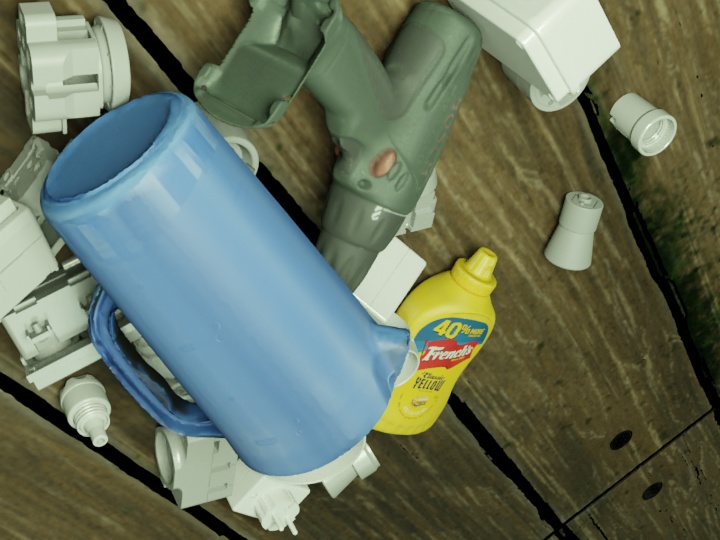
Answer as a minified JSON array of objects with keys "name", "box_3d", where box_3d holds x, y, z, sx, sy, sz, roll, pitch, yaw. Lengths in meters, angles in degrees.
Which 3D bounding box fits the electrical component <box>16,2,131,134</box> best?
[{"name":"electrical component","box_3d":[-0.173,-0.123,0.650,0.057,0.058,0.078,-10,131,-23]}]

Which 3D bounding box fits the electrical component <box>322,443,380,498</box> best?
[{"name":"electrical component","box_3d":[-0.015,0.185,1.033,0.055,0.045,0.045,-32,137,-6]}]

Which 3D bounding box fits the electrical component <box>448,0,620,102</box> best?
[{"name":"electrical component","box_3d":[0.116,-0.178,0.750,0.057,0.113,0.078,-43,137,3]}]

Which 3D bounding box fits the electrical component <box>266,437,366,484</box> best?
[{"name":"electrical component","box_3d":[-0.053,0.143,0.956,0.099,0.064,0.099,-18,134,-20]}]

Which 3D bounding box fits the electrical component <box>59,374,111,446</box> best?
[{"name":"electrical component","box_3d":[-0.208,0.110,0.827,0.035,0.061,0.035,-18,134,-20]}]

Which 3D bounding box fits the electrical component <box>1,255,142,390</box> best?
[{"name":"electrical component","box_3d":[-0.188,0.023,0.761,0.121,0.079,0.063,-28,115,-10]}]

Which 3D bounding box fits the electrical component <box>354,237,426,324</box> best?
[{"name":"electrical component","box_3d":[0.000,0.000,0.865,0.065,0.077,0.047,-55,-171,-25]}]

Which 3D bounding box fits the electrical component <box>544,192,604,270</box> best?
[{"name":"electrical component","box_3d":[0.197,-0.038,0.980,0.044,0.044,0.065,-8,125,-28]}]

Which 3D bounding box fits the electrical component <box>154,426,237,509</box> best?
[{"name":"electrical component","box_3d":[-0.140,0.154,0.918,0.056,0.050,0.089,-10,132,-27]}]

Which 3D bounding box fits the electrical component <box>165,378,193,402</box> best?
[{"name":"electrical component","box_3d":[-0.143,0.105,0.864,0.048,0.062,0.048,-18,134,-20]}]

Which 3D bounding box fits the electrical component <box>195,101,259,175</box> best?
[{"name":"electrical component","box_3d":[-0.101,-0.081,0.740,0.055,0.047,0.055,-18,134,-20]}]

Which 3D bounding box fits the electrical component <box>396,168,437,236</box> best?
[{"name":"electrical component","box_3d":[0.034,-0.061,0.849,0.066,0.048,0.055,-14,140,-23]}]

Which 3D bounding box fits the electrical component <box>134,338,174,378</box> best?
[{"name":"electrical component","box_3d":[-0.159,0.056,0.833,0.035,0.035,0.061,-34,135,-4]}]

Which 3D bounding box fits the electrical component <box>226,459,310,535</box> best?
[{"name":"electrical component","box_3d":[-0.080,0.212,0.989,0.047,0.076,0.066,-48,136,11]}]

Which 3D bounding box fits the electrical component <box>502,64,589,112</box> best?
[{"name":"electrical component","box_3d":[0.143,-0.158,0.833,0.055,0.047,0.055,-18,134,-19]}]

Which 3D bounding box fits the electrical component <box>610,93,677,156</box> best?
[{"name":"electrical component","box_3d":[0.243,-0.127,0.928,0.040,0.046,0.040,-18,134,-20]}]

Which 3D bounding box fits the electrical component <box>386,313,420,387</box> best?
[{"name":"electrical component","box_3d":[0.001,0.056,0.906,0.079,0.077,0.044,15,118,-40]}]

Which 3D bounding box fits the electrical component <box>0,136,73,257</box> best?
[{"name":"electrical component","box_3d":[-0.198,-0.052,0.707,0.064,0.042,0.081,29,107,-42]}]

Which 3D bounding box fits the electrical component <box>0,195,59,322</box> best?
[{"name":"electrical component","box_3d":[-0.249,-0.018,0.670,0.061,0.096,0.061,-49,145,-32]}]
